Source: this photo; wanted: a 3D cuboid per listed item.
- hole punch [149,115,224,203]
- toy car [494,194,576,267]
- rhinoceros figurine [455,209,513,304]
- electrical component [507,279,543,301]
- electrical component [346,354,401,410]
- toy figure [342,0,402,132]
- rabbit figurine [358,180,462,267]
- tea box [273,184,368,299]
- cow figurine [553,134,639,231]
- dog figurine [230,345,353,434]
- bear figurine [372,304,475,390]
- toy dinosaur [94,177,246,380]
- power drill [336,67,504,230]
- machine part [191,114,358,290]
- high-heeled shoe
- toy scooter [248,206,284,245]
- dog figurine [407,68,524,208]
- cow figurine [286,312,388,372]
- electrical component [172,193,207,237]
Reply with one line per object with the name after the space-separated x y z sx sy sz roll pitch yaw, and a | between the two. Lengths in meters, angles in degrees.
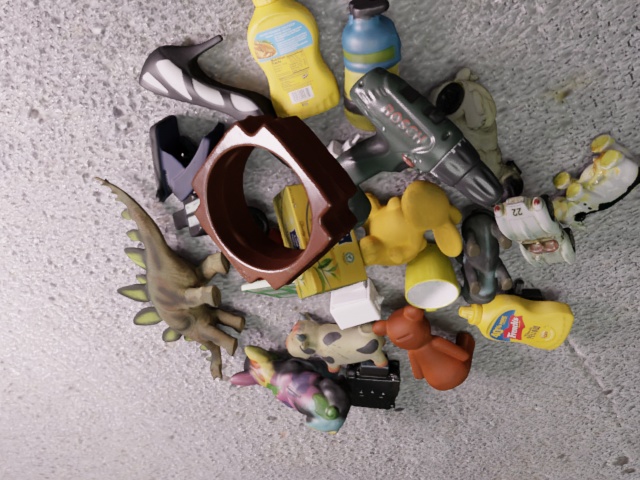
-0.195 -0.122 0.811 0.092 0.142 0.115 2 115 -2 | hole punch
0.324 -0.010 0.799 0.074 0.056 0.201 -10 152 36 | toy car
0.263 0.039 0.895 0.073 0.112 0.190 -16 128 -4 | rhinoceros figurine
0.380 0.112 0.997 0.063 0.021 0.093 -1 125 5 | electrical component
0.110 0.297 1.136 0.115 0.058 0.134 1 127 2 | electrical component
0.068 -0.235 0.732 0.089 0.082 0.179 3 134 21 | toy figure
0.146 -0.024 0.832 0.162 0.122 0.173 17 146 -10 | rabbit figurine
-0.002 -0.003 0.839 0.098 0.169 0.068 -14 171 -28 | tea box
0.419 -0.072 0.833 0.098 0.068 0.167 23 126 -19 | cow figurine
-0.063 0.288 1.075 0.219 0.192 0.108 23 96 -20 | dog figurine
0.199 0.190 1.026 0.120 0.132 0.195 -38 100 26 | bear figurine
-0.265 0.087 0.987 0.199 0.105 0.470 -4 121 12 | toy dinosaur
0.097 -0.093 0.713 0.232 0.086 0.207 50 140 -4 | power drill
-0.063 -0.052 0.731 0.201 0.087 0.201 50 127 4 | machine part
-0.147 -0.179 0.787 0.145 0.086 0.248 -27 111 17 | high-heeled shoe
-0.101 0.025 0.942 0.184 0.075 0.135 34 141 -11 | toy scooter
0.241 -0.142 0.794 0.190 0.121 0.172 11 109 -37 | dog figurine
0.027 0.197 1.052 0.195 0.085 0.127 -8 131 13 | cow figurine
-0.195 -0.042 0.887 0.119 0.048 0.074 -21 82 49 | electrical component
